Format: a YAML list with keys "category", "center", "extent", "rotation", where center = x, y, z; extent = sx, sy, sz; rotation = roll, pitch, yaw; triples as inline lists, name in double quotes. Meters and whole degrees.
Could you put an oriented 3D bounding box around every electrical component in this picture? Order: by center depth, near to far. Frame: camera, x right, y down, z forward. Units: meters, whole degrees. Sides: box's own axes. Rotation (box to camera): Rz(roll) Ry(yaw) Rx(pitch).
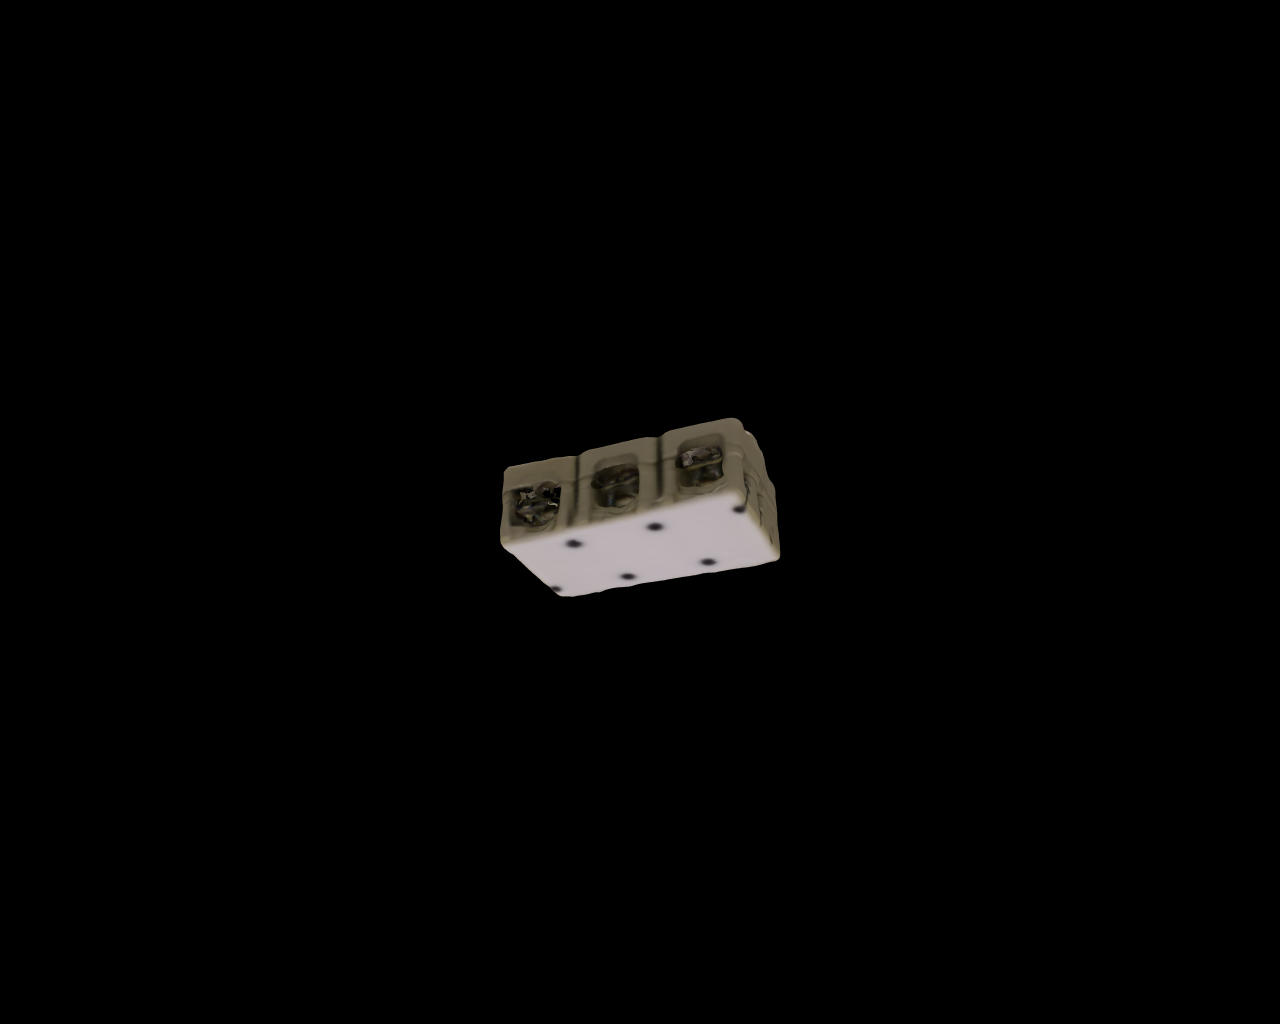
- category: "electrical component"
  center: [0.001, -0.003, 0.650]
  extent: [0.150, 0.062, 0.089]
  rotation: [-11, -32, 18]
